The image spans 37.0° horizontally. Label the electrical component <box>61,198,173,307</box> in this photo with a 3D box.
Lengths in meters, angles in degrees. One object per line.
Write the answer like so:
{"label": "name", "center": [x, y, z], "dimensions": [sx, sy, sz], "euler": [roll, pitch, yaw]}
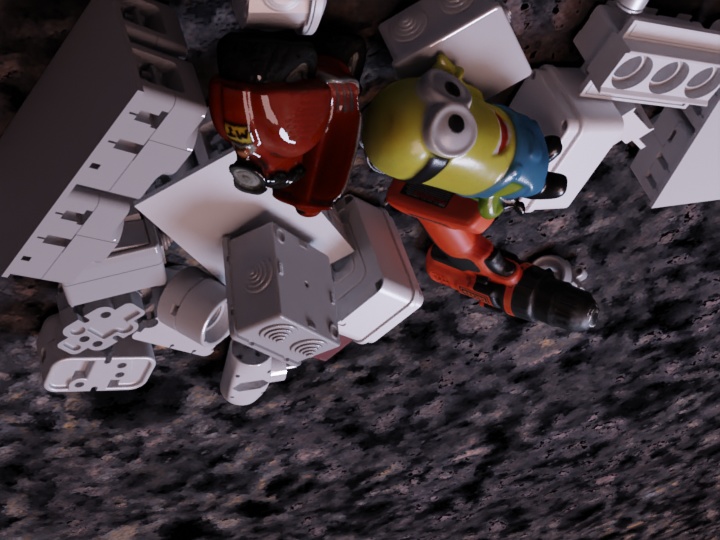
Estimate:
{"label": "electrical component", "center": [-0.197, -0.021, 0.862], "dimensions": [0.096, 0.061, 0.061], "euler": [-14, 147, -12]}

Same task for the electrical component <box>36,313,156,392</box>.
{"label": "electrical component", "center": [-0.240, 0.071, 0.973], "dimensions": [0.095, 0.059, 0.053], "euler": [2, 141, -32]}

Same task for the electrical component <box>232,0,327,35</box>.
{"label": "electrical component", "center": [-0.052, -0.190, 0.684], "dimensions": [0.051, 0.080, 0.080], "euler": [-4, 144, -16]}

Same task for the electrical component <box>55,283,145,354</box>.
{"label": "electrical component", "center": [-0.226, 0.028, 0.920], "dimensions": [0.078, 0.057, 0.058], "euler": [-30, 147, 12]}

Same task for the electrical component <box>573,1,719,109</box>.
{"label": "electrical component", "center": [0.241, -0.177, 0.883], "dimensions": [0.121, 0.063, 0.078], "euler": [1, 141, -31]}

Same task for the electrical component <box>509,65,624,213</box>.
{"label": "electrical component", "center": [0.162, -0.111, 0.921], "dimensions": [0.057, 0.078, 0.113], "euler": [-5, 144, -29]}

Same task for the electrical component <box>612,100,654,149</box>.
{"label": "electrical component", "center": [0.218, -0.132, 0.956], "dimensions": [0.064, 0.042, 0.081], "euler": [-34, 145, 22]}

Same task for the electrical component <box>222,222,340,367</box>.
{"label": "electrical component", "center": [-0.061, 0.019, 0.851], "dimensions": [0.048, 0.099, 0.100], "euler": [-22, 150, 25]}

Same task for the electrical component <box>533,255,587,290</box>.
{"label": "electrical component", "center": [0.208, 0.011, 1.157], "dimensions": [0.066, 0.048, 0.055], "euler": [-31, 154, 15]}

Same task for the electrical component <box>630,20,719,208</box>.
{"label": "electrical component", "center": [0.336, -0.145, 0.987], "dimensions": [0.105, 0.060, 0.186], "euler": [-8, 145, -20]}

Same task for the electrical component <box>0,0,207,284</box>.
{"label": "electrical component", "center": [-0.182, -0.087, 0.734], "dimensions": [0.060, 0.105, 0.186], "euler": [13, 134, -41]}

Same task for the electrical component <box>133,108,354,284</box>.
{"label": "electrical component", "center": [-0.094, -0.055, 0.873], "dimensions": [0.105, 0.060, 0.186], "euler": [-27, 147, 9]}

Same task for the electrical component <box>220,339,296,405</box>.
{"label": "electrical component", "center": [-0.101, 0.098, 1.108], "dimensions": [0.079, 0.043, 0.077], "euler": [-7, 144, -21]}

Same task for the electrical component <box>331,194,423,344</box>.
{"label": "electrical component", "center": [0.000, 0.000, 0.958], "dimensions": [0.078, 0.113, 0.057], "euler": [-39, 140, 26]}

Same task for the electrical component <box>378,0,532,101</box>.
{"label": "electrical component", "center": [0.071, -0.167, 0.815], "dimensions": [0.100, 0.048, 0.099], "euler": [-28, 147, 11]}

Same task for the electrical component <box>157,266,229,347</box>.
{"label": "electrical component", "center": [-0.132, 0.032, 0.893], "dimensions": [0.055, 0.047, 0.055], "euler": [-47, 156, -29]}

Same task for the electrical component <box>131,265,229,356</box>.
{"label": "electrical component", "center": [-0.162, 0.034, 0.967], "dimensions": [0.050, 0.055, 0.089], "euler": [-39, 143, 26]}
